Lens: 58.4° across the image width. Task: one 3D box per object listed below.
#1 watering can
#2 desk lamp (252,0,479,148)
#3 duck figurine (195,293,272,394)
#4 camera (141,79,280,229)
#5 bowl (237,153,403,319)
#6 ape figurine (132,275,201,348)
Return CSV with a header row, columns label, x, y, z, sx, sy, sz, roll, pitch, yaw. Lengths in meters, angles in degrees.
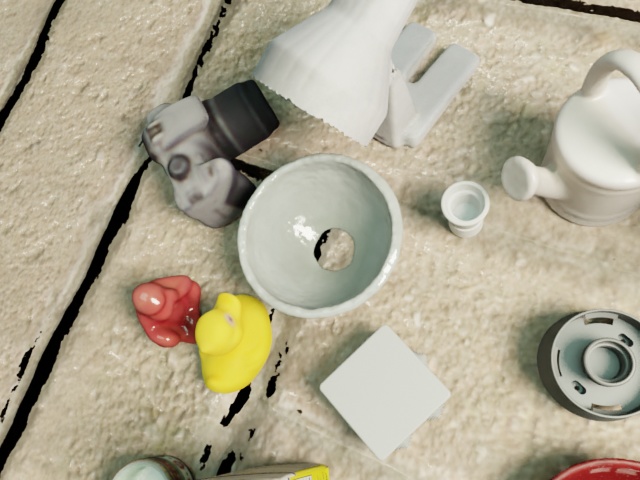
label,x,y,z,sx,sy,sz,roll,pitch,yaw
watering can,0.242,-0.080,0.482,0.173,0.194,0.100,-46,69,-1
desk lamp,0.051,-0.171,0.546,0.117,0.214,0.203,36,86,21
duck figurine,-0.097,0.101,0.577,0.077,0.086,0.104,12,78,17
camera,-0.112,-0.110,0.631,0.137,0.101,0.143,-31,70,5
bowl,0.005,0.002,0.584,0.167,0.075,0.167,-4,74,13
ape figurine,-0.164,0.069,0.600,0.076,0.092,0.078,35,86,20
